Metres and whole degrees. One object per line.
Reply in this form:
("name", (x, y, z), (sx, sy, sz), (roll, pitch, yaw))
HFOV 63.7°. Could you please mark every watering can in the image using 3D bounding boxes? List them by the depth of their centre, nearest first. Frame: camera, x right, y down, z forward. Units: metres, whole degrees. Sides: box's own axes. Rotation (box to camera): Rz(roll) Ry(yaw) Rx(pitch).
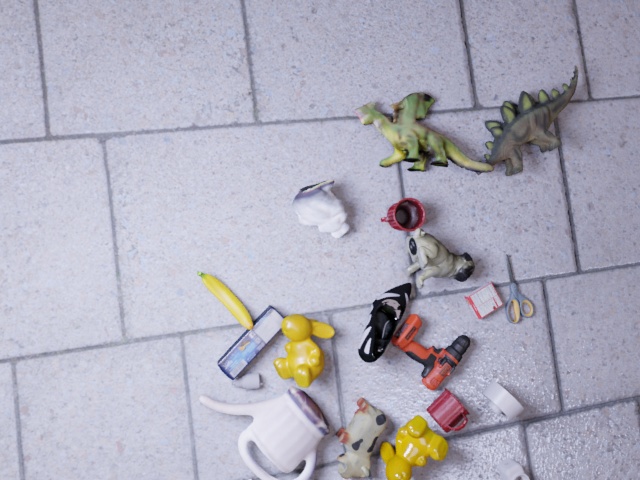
("watering can", (-0.120, 0.462, 1.302), (0.226, 0.103, 0.347), (-42, 95, -13))

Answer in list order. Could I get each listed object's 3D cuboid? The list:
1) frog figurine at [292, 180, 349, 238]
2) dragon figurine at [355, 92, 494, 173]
("frog figurine", (0.004, -0.069, 1.375), (0.136, 0.124, 0.158), (-18, 100, 20))
("dragon figurine", (0.293, -0.314, 1.464), (0.410, 0.121, 0.246), (4, 76, -11))
